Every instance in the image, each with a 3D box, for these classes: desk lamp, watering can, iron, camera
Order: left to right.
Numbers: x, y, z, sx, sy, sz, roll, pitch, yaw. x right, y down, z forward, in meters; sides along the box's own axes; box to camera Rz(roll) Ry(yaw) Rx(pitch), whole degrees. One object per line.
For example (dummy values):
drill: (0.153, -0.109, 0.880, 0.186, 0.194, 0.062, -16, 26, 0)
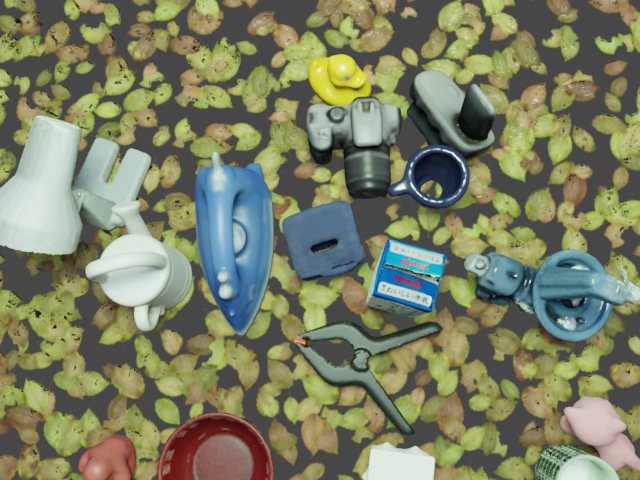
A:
desk lamp: (-0.353, -0.073, 0.802, 0.118, 0.213, 0.203, 19, 82, 6)
watering can: (-0.254, 0.035, 0.789, 0.101, 0.194, 0.173, -32, 80, -3)
iron: (-0.129, 0.005, 0.815, 0.118, 0.141, 0.258, -6, 80, 2)
camera: (0.053, -0.135, 0.852, 0.143, 0.101, 0.137, -3, 80, 2)

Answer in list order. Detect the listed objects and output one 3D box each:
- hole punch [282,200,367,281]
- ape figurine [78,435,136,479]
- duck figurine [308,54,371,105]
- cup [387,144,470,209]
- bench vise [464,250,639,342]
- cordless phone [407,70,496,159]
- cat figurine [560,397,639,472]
hole punch: (0.008, 0.003, 0.835, 0.108, 0.091, 0.101, -17, 80, 0)
ape figurine: (-0.298, 0.314, 0.794, 0.077, 0.092, 0.076, 34, 83, 8)
duck figurine: (0.029, -0.256, 0.881, 0.104, 0.086, 0.077, 29, 83, 7)
cup: (0.154, -0.079, 0.841, 0.117, 0.095, 0.091, -19, 80, -1)
bench vise: (0.298, 0.070, 0.745, 0.207, 0.220, 0.121, 1, 80, 3)
cordless phone: (0.195, -0.198, 0.814, 0.094, 0.185, 0.147, -37, 80, -4)
cat figurine: (0.378, 0.257, 0.762, 0.067, 0.118, 0.127, -42, 81, -4)
